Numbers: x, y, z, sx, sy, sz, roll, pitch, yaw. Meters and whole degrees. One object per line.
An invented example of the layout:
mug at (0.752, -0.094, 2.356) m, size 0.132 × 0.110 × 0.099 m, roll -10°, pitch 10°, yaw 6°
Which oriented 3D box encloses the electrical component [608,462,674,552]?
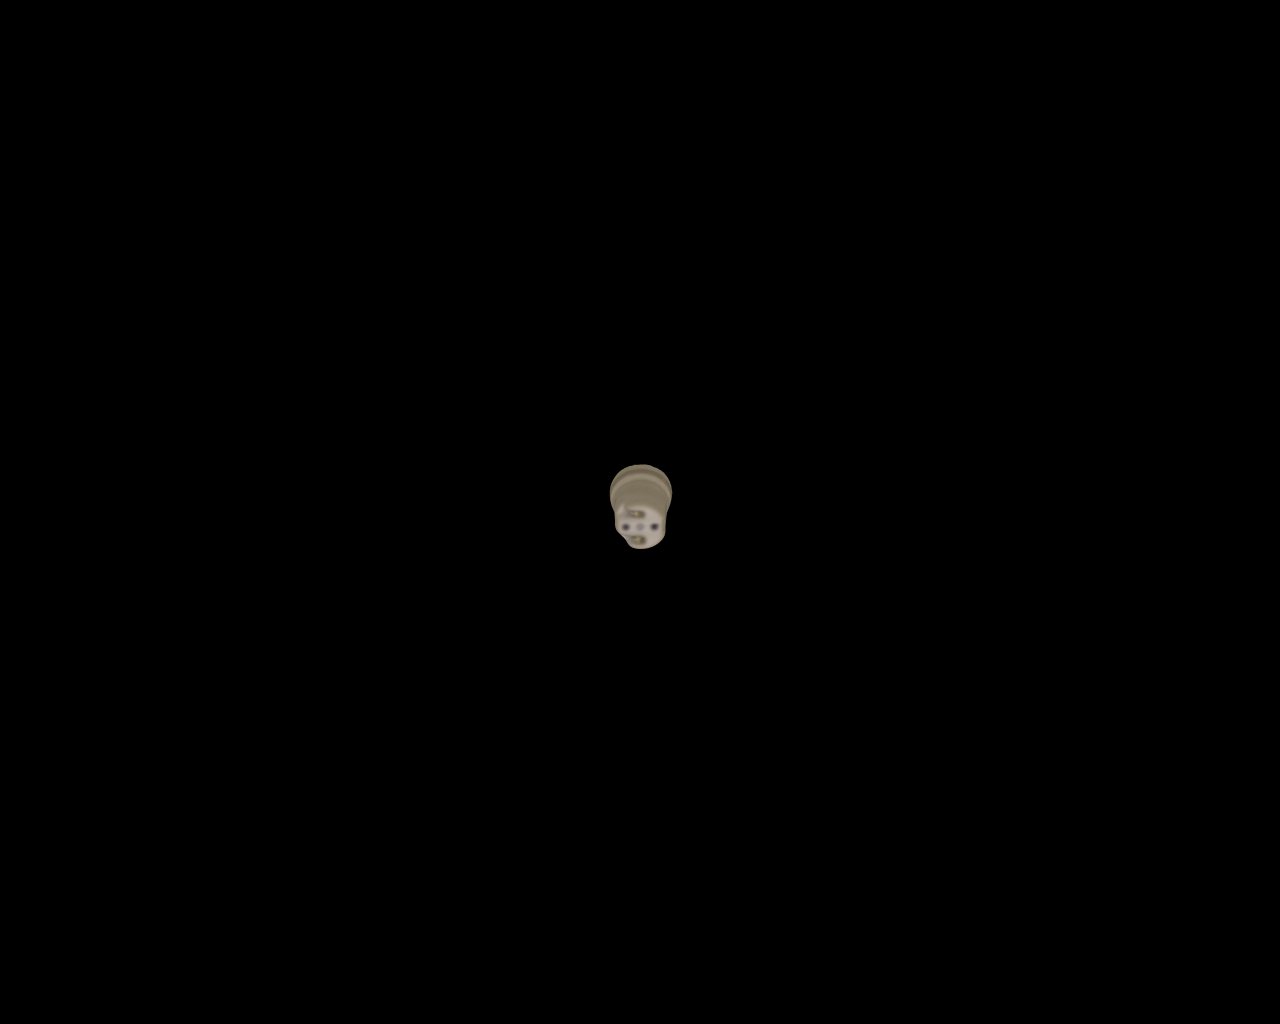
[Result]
electrical component at (0.001, -0.003, 0.650) m, size 0.040 × 0.040 × 0.046 m, roll 0°, pitch 32°, yaw 0°
